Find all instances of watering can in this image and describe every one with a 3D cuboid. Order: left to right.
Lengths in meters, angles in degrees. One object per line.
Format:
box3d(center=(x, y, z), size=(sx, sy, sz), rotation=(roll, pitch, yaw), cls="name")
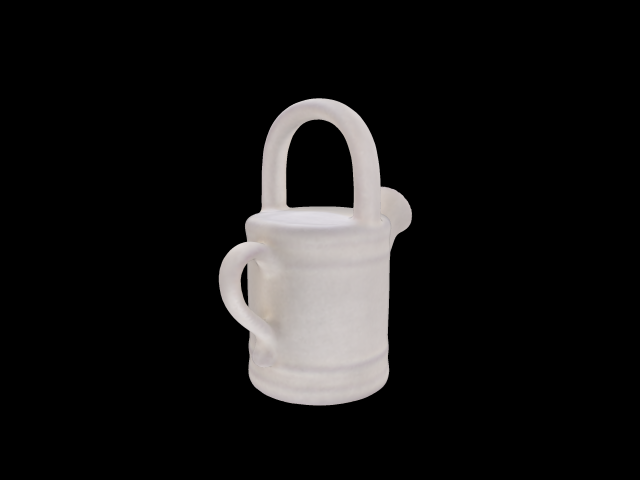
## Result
box3d(center=(0.002, 0.001, 0.401), size=(0.100, 0.194, 0.173), rotation=(4, 12, 18), cls="watering can")
